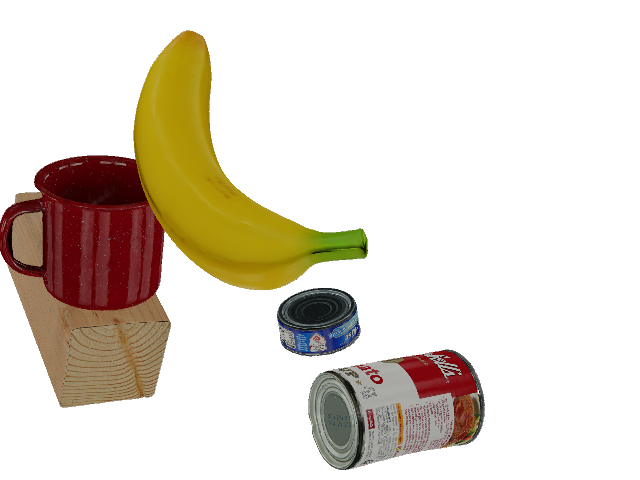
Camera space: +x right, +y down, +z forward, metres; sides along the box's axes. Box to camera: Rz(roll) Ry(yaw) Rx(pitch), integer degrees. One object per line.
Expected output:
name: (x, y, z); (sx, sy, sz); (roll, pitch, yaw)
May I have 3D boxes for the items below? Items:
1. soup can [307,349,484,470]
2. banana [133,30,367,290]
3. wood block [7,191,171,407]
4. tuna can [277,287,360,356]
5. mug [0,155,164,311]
soup can: (0.051, 0.115, 0.729); (0.102, 0.068, 0.069); (-6, 3, -30)
banana: (-0.051, -0.035, 0.500); (0.069, 0.037, 0.198); (-22, 46, -16)
wood block: (-0.220, 0.047, 0.992); (0.090, 0.091, 0.206); (-3, 36, -30)
tuna can: (-0.002, 0.084, 1.120); (0.086, 0.034, 0.086); (-7, 27, 3)
mug: (-0.160, -0.003, 0.729); (0.117, 0.081, 0.093); (-6, 28, -27)
